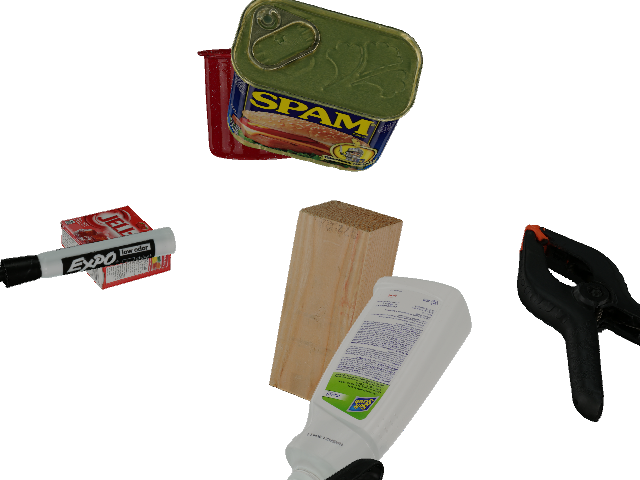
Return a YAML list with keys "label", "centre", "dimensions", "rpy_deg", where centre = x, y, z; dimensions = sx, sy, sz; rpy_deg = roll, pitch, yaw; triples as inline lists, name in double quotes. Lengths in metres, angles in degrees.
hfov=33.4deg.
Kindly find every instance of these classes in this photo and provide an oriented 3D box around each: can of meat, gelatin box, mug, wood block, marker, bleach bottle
- label: "can of meat"
  centre: [-0.002, -0.085, 0.609]
  dimensions: [0.102, 0.057, 0.084]
  rpy_deg: [15, -20, -4]
- label: "gelatin box"
  centre: [-0.194, 0.004, 1.008]
  dimensions: [0.073, 0.030, 0.089]
  rpy_deg: [-16, 39, -34]
- label: "mug"
  centre: [-0.039, -0.110, 0.844]
  dimensions: [0.117, 0.081, 0.093]
  rpy_deg: [-11, 16, -36]
- label: "wood block"
  centre: [0.016, 0.069, 1.192]
  dimensions: [0.090, 0.206, 0.090]
  rpy_deg: [18, 18, 24]
- label: "marker"
  centre: [-0.156, 0.011, 0.711]
  dimensions: [0.120, 0.020, 0.020]
  rpy_deg: [-12, 5, -26]
- label: "bleach bottle"
  centre: [0.038, 0.133, 0.937]
  dimensions: [0.103, 0.068, 0.250]
  rpy_deg: [5, 39, 36]

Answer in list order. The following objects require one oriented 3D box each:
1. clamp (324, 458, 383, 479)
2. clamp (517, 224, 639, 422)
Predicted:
- label: "clamp"
  centre: [-0.044, 0.195, 0.643]
  dimensions: [0.210, 0.036, 0.164]
  rpy_deg: [-4, 28, 2]
- label: "clamp"
  centre: [0.203, 0.051, 0.757]
  dimensions: [0.120, 0.039, 0.171]
  rpy_deg: [-3, 45, -19]
